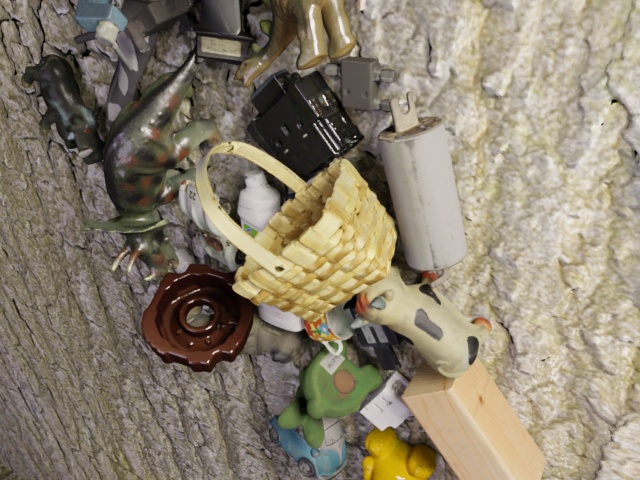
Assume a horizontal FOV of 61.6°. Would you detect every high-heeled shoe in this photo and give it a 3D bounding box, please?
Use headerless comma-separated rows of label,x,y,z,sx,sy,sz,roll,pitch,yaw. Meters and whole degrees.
high-heeled shoe,-0.263,-0.236,0.819,0.145,0.086,0.248,-11,135,7

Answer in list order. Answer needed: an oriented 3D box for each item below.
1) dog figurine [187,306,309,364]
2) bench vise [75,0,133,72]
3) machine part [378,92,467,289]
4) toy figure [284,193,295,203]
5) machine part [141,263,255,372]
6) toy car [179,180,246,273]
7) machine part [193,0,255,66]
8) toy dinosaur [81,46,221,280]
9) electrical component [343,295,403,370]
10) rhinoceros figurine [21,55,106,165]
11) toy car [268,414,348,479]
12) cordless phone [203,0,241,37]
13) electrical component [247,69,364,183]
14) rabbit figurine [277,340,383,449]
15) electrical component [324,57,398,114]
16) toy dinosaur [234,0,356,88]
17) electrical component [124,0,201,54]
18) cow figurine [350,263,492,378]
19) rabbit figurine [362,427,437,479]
dog figurine,-0.135,0.173,0.911,0.191,0.172,0.121,19,137,34
bench vise,-0.229,-0.327,0.609,0.224,0.240,0.128,7,166,14
machine part,0.123,-0.053,0.634,0.079,0.079,0.243,-1,118,36
toy figure,0.000,-0.004,0.770,0.154,0.058,0.064,45,124,4
machine part,-0.191,0.124,0.864,0.179,0.179,0.056,31,152,15
toy car,-0.165,-0.019,0.844,0.074,0.056,0.201,29,156,25
machine part,-0.121,-0.288,0.669,0.084,0.039,0.138,6,120,3
toy dinosaur,-0.254,-0.117,0.786,0.131,0.192,0.404,30,133,14
electrical component,0.094,0.132,0.797,0.075,0.048,0.119,-17,108,42
rhinoceros figurine,-0.431,-0.223,0.932,0.112,0.073,0.190,-8,112,27
toy car,-0.013,0.354,0.998,0.162,0.109,0.102,35,111,28
cordless phone,-0.091,-0.285,0.532,0.147,0.089,0.184,29,142,33
electrical component,-0.028,-0.149,0.694,0.115,0.058,0.134,-33,97,42
rabbit figurine,0.008,0.262,0.894,0.121,0.159,0.170,33,149,0
electrical component,0.048,-0.183,0.640,0.094,0.021,0.063,17,128,26
toy dinosaur,0.017,-0.333,0.510,0.198,0.105,0.471,48,130,4
electrical component,-0.204,-0.285,0.706,0.078,0.102,0.045,-2,121,48
cow figurine,0.121,0.100,0.702,0.195,0.127,0.085,42,131,2
rabbit figurine,0.102,0.426,0.902,0.122,0.173,0.162,25,126,16
